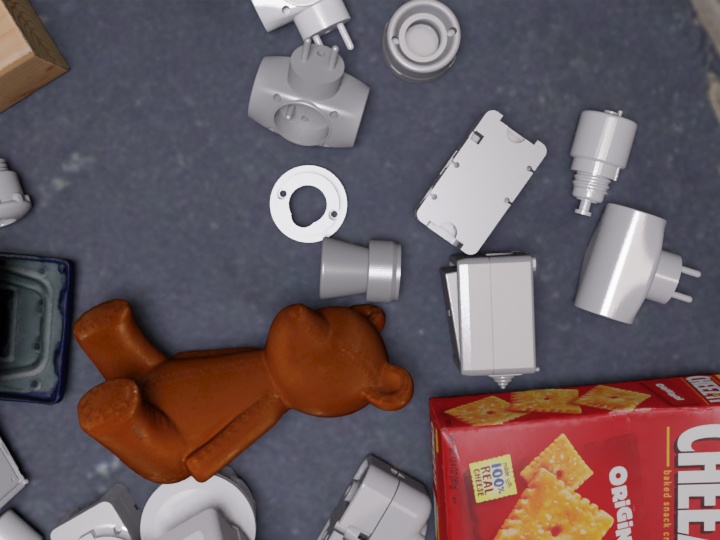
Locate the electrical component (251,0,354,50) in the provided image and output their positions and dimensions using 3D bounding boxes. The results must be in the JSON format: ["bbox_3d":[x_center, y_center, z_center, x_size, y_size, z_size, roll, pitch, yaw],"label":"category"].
[{"bbox_3d":[-0.031,-0.185,0.746,0.077,0.044,0.079,-26,96,2],"label":"electrical component"}]

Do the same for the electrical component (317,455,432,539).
[{"bbox_3d":[0.009,0.190,0.770,0.059,0.053,0.095,30,94,-3],"label":"electrical component"}]

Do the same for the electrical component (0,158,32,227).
[{"bbox_3d":[-0.262,-0.061,0.754,0.048,0.048,0.062,-19,88,1],"label":"electrical component"}]

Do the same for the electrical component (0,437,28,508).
[{"bbox_3d":[-0.286,0.147,0.750,0.061,0.096,0.061,-22,102,23],"label":"electrical component"}]

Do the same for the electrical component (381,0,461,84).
[{"bbox_3d":[0.043,-0.160,0.747,0.055,0.047,0.055,0,94,-1],"label":"electrical component"}]

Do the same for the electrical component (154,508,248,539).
[{"bbox_3d":[-0.095,0.256,0.737,0.105,0.060,0.186,-30,123,2],"label":"electrical component"}]

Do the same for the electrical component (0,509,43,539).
[{"bbox_3d":[-0.244,0.208,0.776,0.078,0.040,0.040,43,93,-4],"label":"electrical component"}]

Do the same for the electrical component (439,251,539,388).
[{"bbox_3d":[0.089,0.036,0.755,0.061,0.061,0.096,-3,94,0],"label":"electrical component"}]

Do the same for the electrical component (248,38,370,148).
[{"bbox_3d":[-0.032,-0.127,0.736,0.077,0.079,0.044,16,54,-2],"label":"electrical component"}]

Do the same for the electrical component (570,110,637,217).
[{"bbox_3d":[0.168,-0.077,0.758,0.040,0.040,0.078,15,94,-2],"label":"electrical component"}]

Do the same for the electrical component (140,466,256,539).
[{"bbox_3d":[-0.113,0.179,0.769,0.080,0.051,0.080,0,94,-1],"label":"electrical component"}]

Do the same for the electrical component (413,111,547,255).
[{"bbox_3d":[0.082,-0.061,0.750,0.050,0.055,0.089,35,93,-3],"label":"electrical component"}]

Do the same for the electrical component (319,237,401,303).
[{"bbox_3d":[0.000,0.000,0.760,0.055,0.045,0.045,3,94,-1],"label":"electrical component"}]

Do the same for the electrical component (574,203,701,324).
[{"bbox_3d":[0.201,0.001,0.762,0.079,0.044,0.077,17,94,-2],"label":"electrical component"}]

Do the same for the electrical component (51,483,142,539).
[{"bbox_3d":[-0.174,0.208,0.769,0.050,0.055,0.089,-30,94,2],"label":"electrical component"}]
